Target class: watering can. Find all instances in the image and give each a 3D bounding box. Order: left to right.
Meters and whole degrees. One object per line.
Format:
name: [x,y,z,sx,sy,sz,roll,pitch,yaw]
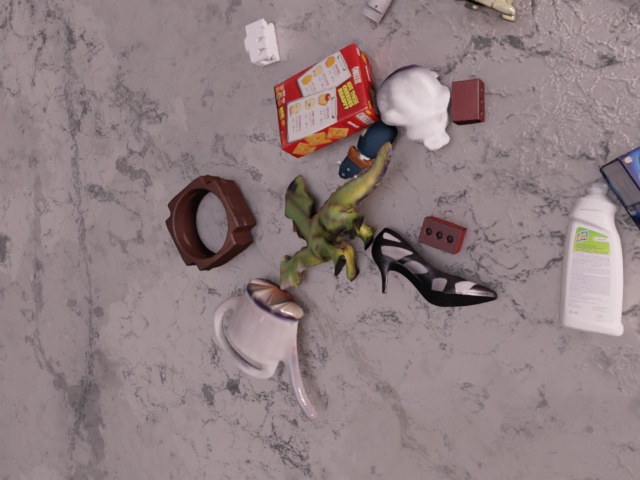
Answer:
watering can: [-0.105,0.231,1.180,0.351,0.104,0.222,33,108,23]

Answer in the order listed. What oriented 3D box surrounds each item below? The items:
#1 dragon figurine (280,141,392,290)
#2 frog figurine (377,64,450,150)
dragon figurine: [0.003,-0.056,1.105,0.245,0.123,0.404,33,113,33]
frog figurine: [0.185,-0.249,0.993,0.137,0.121,0.161,-13,75,9]
